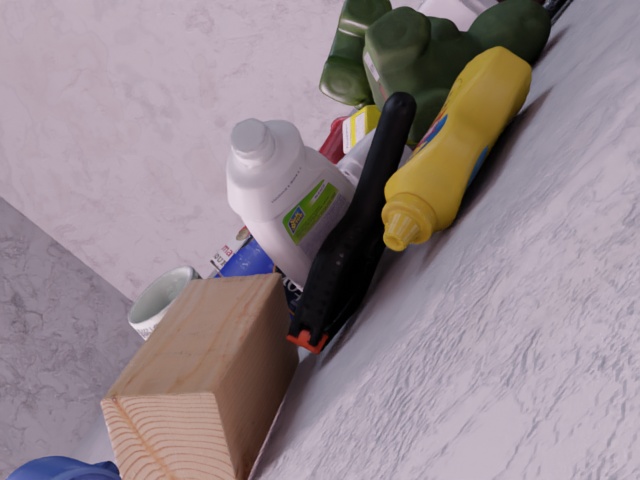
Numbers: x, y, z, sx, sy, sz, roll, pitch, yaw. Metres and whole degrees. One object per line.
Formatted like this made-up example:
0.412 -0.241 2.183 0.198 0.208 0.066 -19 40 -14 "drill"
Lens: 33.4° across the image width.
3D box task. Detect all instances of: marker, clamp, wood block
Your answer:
0.213 -0.208 1.067 0.121 0.020 0.020 -51 6 -1 "marker"
0.034 -0.008 0.862 0.209 0.036 0.164 -58 -23 -22 "clamp"
-0.087 0.111 0.851 0.090 0.091 0.206 -5 21 14 "wood block"

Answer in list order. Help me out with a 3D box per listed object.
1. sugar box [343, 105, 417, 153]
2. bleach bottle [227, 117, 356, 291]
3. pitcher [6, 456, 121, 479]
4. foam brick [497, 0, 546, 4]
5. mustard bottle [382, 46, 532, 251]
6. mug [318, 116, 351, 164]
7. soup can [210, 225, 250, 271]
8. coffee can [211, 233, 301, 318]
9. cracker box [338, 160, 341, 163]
0.081 -0.120 1.163 0.176 0.093 0.048 -153 61 -82 "sugar box"
-0.014 -0.033 0.872 0.102 0.068 0.250 -56 -26 -12 "bleach bottle"
-0.253 0.284 1.038 0.243 0.144 0.149 150 127 -66 "pitcher"
0.223 -0.274 1.243 0.078 0.051 0.053 -53 6 -19 "foam brick"
0.098 -0.062 0.827 0.191 0.058 0.096 -56 0 -35 "mustard bottle"
0.039 -0.101 1.457 0.081 0.093 0.117 -59 -22 -28 "mug"
-0.076 0.013 1.299 0.102 0.068 0.068 -45 5 -3 "soup can"
-0.025 0.020 1.051 0.140 0.103 0.103 -50 6 -2 "coffee can"
-0.008 0.001 1.187 0.213 0.072 0.164 -50 6 -1 "cracker box"
